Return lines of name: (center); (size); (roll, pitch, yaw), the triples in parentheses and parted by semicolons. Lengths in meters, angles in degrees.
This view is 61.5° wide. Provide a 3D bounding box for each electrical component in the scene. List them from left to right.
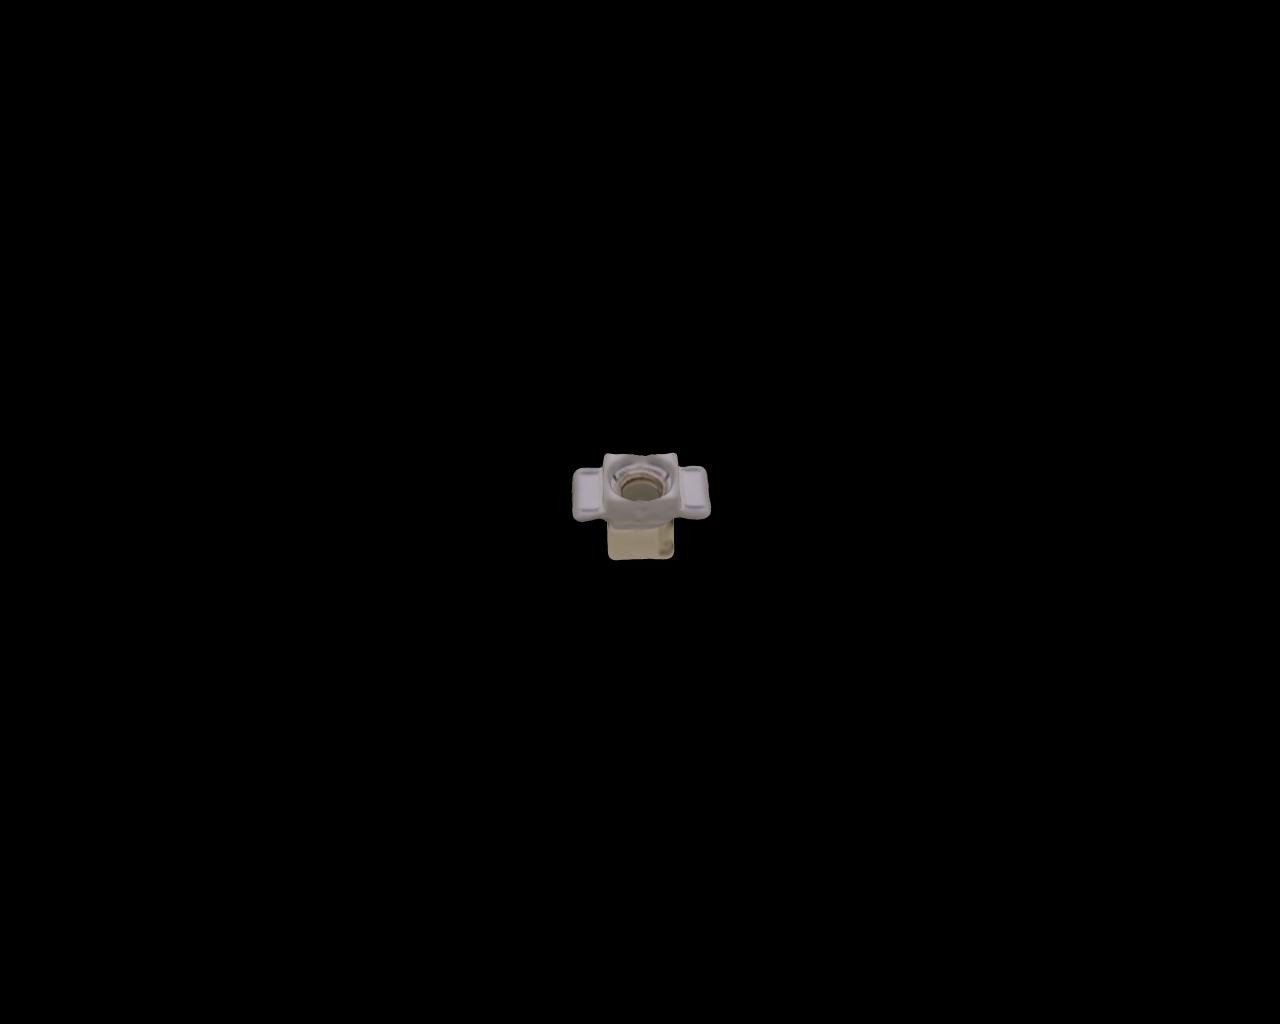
electrical component: (0.001, -0.003, 0.650); (0.081, 0.042, 0.063); (0, -43, 0)
